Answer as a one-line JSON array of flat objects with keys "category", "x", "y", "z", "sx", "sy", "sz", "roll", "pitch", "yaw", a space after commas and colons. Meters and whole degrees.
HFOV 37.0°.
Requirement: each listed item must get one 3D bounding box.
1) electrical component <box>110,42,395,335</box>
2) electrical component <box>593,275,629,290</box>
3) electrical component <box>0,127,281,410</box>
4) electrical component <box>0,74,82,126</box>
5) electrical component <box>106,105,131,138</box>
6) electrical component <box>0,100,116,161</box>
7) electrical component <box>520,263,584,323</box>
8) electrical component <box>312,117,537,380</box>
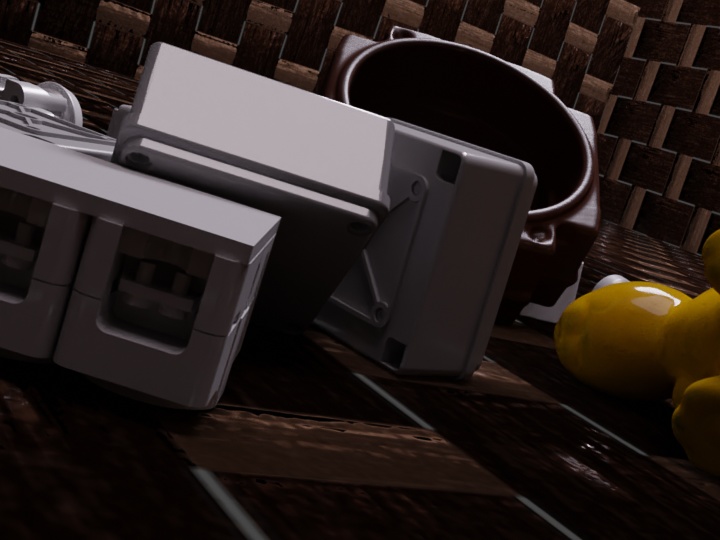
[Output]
[{"category": "electrical component", "x": -0.054, "y": -0.030, "z": 0.463, "sx": 0.109, "sy": 0.056, "sz": 0.108, "roll": 17, "pitch": -34, "yaw": -14}, {"category": "electrical component", "x": 0.219, "y": 0.031, "z": 0.890, "sx": 0.040, "sy": 0.040, "sz": 0.046, "roll": 13, "pitch": 16, "yaw": -31}, {"category": "electrical component", "x": -0.111, "y": -0.007, "z": 0.364, "sx": 0.150, "sy": 0.061, "sz": 0.089, "roll": 18, "pitch": 8, "yaw": -1}, {"category": "electrical component", "x": -0.236, "y": -0.107, "z": 0.765, "sx": 0.078, "sy": 0.058, "sz": 0.057, "roll": 23, "pitch": 12, "yaw": 29}, {"category": "electrical component", "x": -0.140, "y": -0.080, "z": 0.773, "sx": 0.061, "sy": 0.061, "sz": 0.096, "roll": 20, "pitch": 9, "yaw": 14}, {"category": "electrical component", "x": -0.170, "y": -0.048, "z": 0.523, "sx": 0.109, "sy": 0.056, "sz": 0.109, "roll": 21, "pitch": 9, "yaw": 20}, {"category": "electrical component", "x": 0.122, "y": -0.005, "z": 0.839, "sx": 0.108, "sy": 0.060, "sz": 0.108, "roll": 17, "pitch": 8, "yaw": -3}, {"category": "electrical component", "x": 0.019, "y": -0.015, "z": 0.530, "sx": 0.056, "sy": 0.108, "sz": 0.109, "roll": 7, "pitch": 14, "yaw": -42}]
